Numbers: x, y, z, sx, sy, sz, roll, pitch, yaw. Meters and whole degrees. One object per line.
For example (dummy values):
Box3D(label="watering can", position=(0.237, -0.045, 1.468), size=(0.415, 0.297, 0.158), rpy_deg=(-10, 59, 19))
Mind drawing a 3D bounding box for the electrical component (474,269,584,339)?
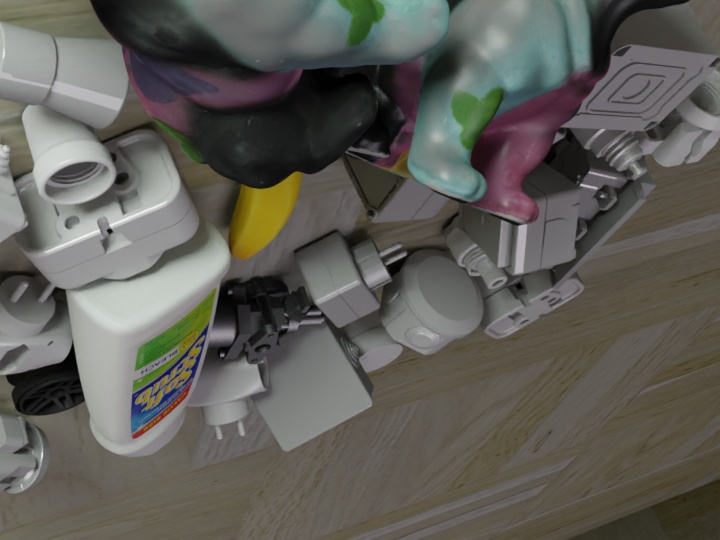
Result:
Box3D(label="electrical component", position=(0.145, 0.012, 0.970), size=(0.095, 0.059, 0.054), rpy_deg=(-32, 155, 15))

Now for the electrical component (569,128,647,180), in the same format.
Box3D(label="electrical component", position=(0.176, -0.098, 0.763), size=(0.040, 0.078, 0.040), rpy_deg=(-32, 167, -8))

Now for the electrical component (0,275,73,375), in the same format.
Box3D(label="electrical component", position=(-0.220, 0.030, 0.684), size=(0.077, 0.043, 0.079), rpy_deg=(2, 144, -45))

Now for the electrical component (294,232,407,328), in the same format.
Box3D(label="electrical component", position=(0.000, 0.000, 0.825), size=(0.077, 0.047, 0.065), rpy_deg=(-27, 156, 4))

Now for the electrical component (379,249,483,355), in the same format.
Box3D(label="electrical component", position=(0.059, 0.027, 0.899), size=(0.080, 0.080, 0.051), rpy_deg=(-4, 154, -38))

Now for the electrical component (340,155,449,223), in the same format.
Box3D(label="electrical component", position=(0.034, -0.074, 0.689), size=(0.061, 0.061, 0.096), rpy_deg=(-6, 150, -36))

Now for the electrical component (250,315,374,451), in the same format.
Box3D(label="electrical component", position=(-0.045, 0.090, 0.907), size=(0.100, 0.099, 0.048), rpy_deg=(-30, -175, 10))

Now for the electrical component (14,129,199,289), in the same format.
Box3D(label="electrical component", position=(-0.145, -0.032, 0.617), size=(0.095, 0.053, 0.059), rpy_deg=(-23, 156, -4))

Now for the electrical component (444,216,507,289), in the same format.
Box3D(label="electrical component", position=(0.098, -0.015, 0.870), size=(0.043, 0.062, 0.043), rpy_deg=(-20, 155, -10))

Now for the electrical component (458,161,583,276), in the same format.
Box3D(label="electrical component", position=(0.108, -0.047, 0.787), size=(0.061, 0.096, 0.061), rpy_deg=(-15, 125, -22))

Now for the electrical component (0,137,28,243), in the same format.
Box3D(label="electrical component", position=(-0.216, -0.038, 0.529), size=(0.096, 0.061, 0.061), rpy_deg=(-32, 155, 14))

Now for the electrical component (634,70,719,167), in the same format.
Box3D(label="electrical component", position=(0.247, -0.117, 0.810), size=(0.078, 0.058, 0.057), rpy_deg=(-12, 155, -28))

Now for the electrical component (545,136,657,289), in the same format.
Box3D(label="electrical component", position=(0.167, -0.052, 0.848), size=(0.063, 0.078, 0.121), rpy_deg=(9, 142, -23))

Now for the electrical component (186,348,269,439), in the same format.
Box3D(label="electrical component", position=(-0.112, 0.099, 0.867), size=(0.077, 0.079, 0.043), rpy_deg=(-10, -166, 5))

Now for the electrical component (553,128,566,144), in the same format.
Box3D(label="electrical component", position=(0.113, -0.098, 0.746), size=(0.046, 0.040, 0.040), rpy_deg=(-32, 156, 29))

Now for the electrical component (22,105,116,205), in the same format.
Box3D(label="electrical component", position=(-0.152, -0.063, 0.556), size=(0.040, 0.046, 0.040), rpy_deg=(-21, 155, -10))

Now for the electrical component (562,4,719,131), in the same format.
Box3D(label="electrical component", position=(0.165, -0.137, 0.693), size=(0.113, 0.057, 0.078), rpy_deg=(-4, 148, -39))

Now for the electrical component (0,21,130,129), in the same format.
Box3D(label="electrical component", position=(-0.148, -0.094, 0.507), size=(0.065, 0.044, 0.044), rpy_deg=(7, 141, -42))

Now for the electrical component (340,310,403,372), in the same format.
Box3D(label="electrical component", position=(-0.025, 0.097, 0.966), size=(0.138, 0.073, 0.052), rpy_deg=(-25, 156, -1))

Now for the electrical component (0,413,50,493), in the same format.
Box3D(label="electrical component", position=(-0.282, 0.144, 0.841), size=(0.078, 0.058, 0.057), rpy_deg=(-35, 151, 20))
